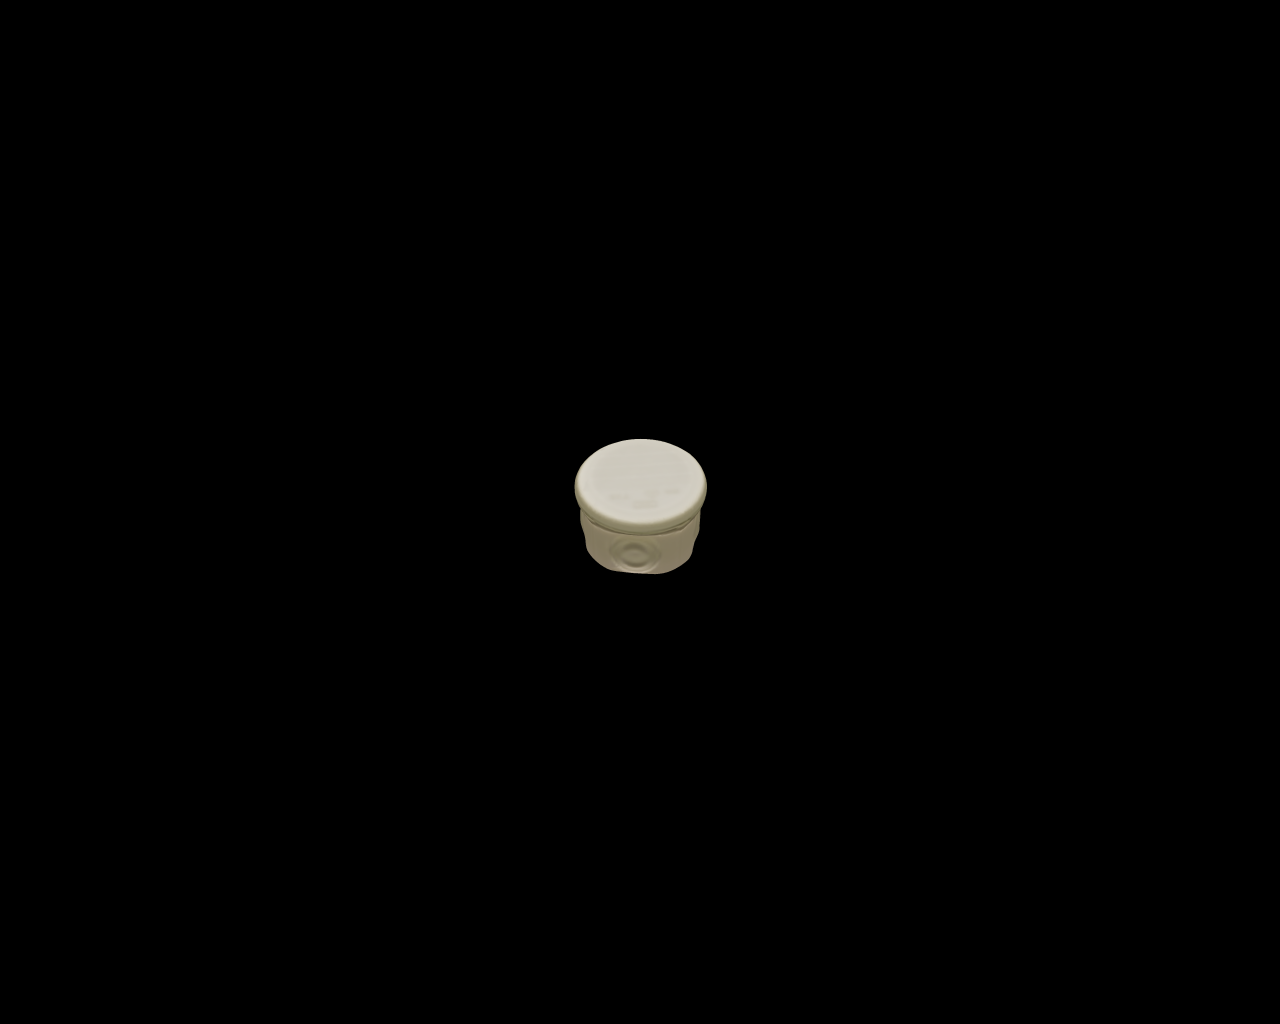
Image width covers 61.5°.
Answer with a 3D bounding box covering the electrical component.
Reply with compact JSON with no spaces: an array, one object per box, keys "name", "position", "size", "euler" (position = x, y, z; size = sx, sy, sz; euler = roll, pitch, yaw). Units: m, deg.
[{"name":"electrical component","position":[0.001,-0.003,0.650],"size":[0.080,0.050,0.080],"euler":[0,44,0]}]
